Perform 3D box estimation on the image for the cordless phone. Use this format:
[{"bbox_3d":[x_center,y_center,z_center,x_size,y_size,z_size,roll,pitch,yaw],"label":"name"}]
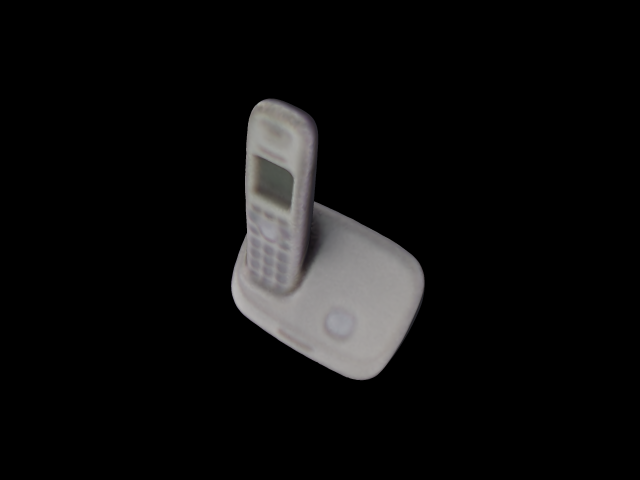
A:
[{"bbox_3d":[0.004,0.001,0.400,0.147,0.185,0.094,25,54,20],"label":"cordless phone"}]
